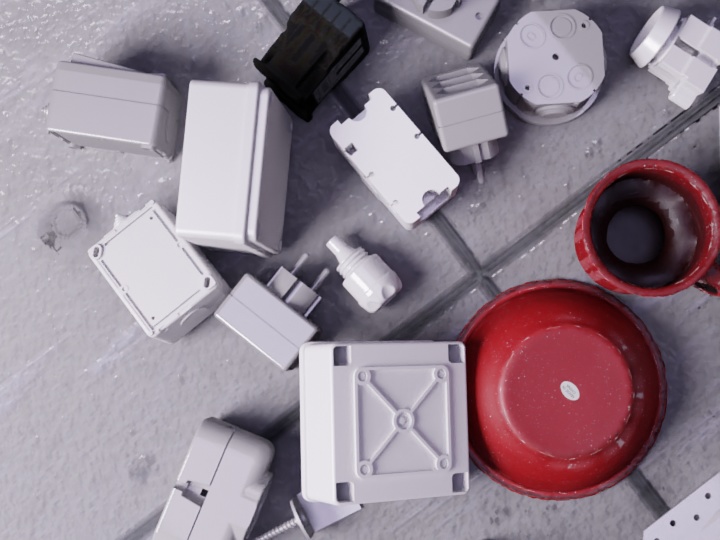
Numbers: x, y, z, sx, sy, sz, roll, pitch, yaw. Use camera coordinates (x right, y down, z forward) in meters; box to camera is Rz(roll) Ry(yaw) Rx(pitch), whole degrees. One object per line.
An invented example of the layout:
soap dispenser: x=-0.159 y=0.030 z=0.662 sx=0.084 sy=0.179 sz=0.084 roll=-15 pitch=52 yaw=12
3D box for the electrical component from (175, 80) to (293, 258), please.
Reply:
electrical component: x=-0.087 y=-0.068 z=0.755 sx=0.056 sy=0.109 sz=0.108 roll=5 pitch=86 yaw=5

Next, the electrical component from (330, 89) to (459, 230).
electrical component: x=0.025 y=-0.078 z=0.777 sx=0.050 sy=0.055 sz=0.089 roll=-40 pitch=85 yaw=0

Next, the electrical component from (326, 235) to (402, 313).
electrical component: x=0.000 y=0.000 z=0.783 sx=0.035 sy=0.035 sz=0.061 roll=-43 pitch=83 yaw=-1

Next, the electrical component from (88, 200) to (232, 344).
electrical component: x=-0.146 y=-0.002 z=0.780 sx=0.062 sy=0.061 sz=0.096 roll=-39 pitch=78 yaw=-1

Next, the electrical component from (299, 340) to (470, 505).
electrical component: x=0.017 y=0.103 z=0.743 sx=0.109 sy=0.056 sz=0.108 roll=1 pitch=85 yaw=-27

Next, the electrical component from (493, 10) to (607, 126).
electrical component: x=0.139 y=-0.148 z=0.780 sx=0.080 sy=0.051 sz=0.080 roll=0 pitch=86 yaw=2

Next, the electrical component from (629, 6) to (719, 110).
electrical component: x=0.231 y=-0.159 z=0.780 sx=0.055 sy=0.048 sz=0.066 roll=32 pitch=88 yaw=-3

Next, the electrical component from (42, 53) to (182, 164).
electrical component: x=-0.184 y=-0.119 z=0.786 sx=0.096 sy=0.061 sz=0.061 roll=9 pitch=86 yaw=3

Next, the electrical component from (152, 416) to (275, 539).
electrical component: x=-0.100 y=0.160 z=0.766 sx=0.059 sy=0.053 sz=0.095 roll=22 pitch=87 yaw=4

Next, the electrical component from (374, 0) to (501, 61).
electrical component: x=0.056 y=-0.199 z=0.775 sx=0.083 sy=0.075 sz=0.047 roll=29 pitch=88 yaw=4

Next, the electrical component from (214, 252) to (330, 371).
electrical component: x=-0.054 y=0.023 z=0.777 sx=0.066 sy=0.047 sz=0.076 roll=38 pitch=88 yaw=5

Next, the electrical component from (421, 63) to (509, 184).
electrical component: x=0.079 y=-0.100 z=0.776 sx=0.047 sy=0.065 sz=0.076 roll=-15 pitch=114 yaw=1
